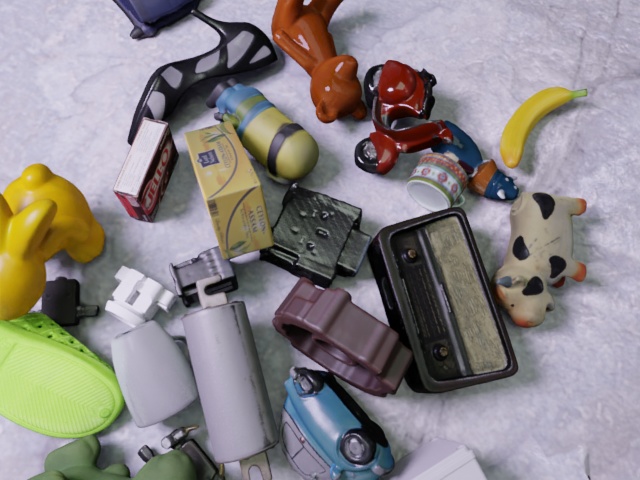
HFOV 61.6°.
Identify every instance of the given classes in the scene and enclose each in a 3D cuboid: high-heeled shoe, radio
[{"bbox_3d":[-0.170,-0.219,0.791,0.145,0.086,0.248,29,86,-26],"label":"high-heeled shoe"},{"bbox_3d":[0.155,0.081,0.711,0.131,0.073,0.229,-12,74,-10],"label":"radio"}]

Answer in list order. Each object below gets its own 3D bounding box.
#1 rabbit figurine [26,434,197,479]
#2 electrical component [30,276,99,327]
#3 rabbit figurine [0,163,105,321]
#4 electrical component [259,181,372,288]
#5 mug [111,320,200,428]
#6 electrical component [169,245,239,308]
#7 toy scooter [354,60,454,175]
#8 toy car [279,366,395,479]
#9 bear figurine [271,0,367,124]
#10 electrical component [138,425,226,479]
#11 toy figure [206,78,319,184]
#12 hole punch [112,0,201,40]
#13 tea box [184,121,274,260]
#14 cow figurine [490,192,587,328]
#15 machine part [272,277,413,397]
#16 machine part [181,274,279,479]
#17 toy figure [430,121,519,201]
[{"bbox_3d":[-0.211,0.288,0.568,0.170,0.121,0.159,-15,89,2],"label":"rabbit figurine"},{"bbox_3d":[-0.331,0.078,0.685,0.094,0.021,0.063,-3,72,-7],"label":"electrical component"},{"bbox_3d":[-0.332,0.006,0.622,0.122,0.162,0.173,14,50,-9],"label":"rabbit figurine"},{"bbox_3d":[-0.002,-0.002,0.731,0.134,0.058,0.115,22,73,1],"label":"electrical component"},{"bbox_3d":[-0.190,0.147,0.638,0.109,0.081,0.107,-31,98,-47],"label":"mug"},{"bbox_3d":[-0.129,0.040,0.695,0.119,0.074,0.048,-18,74,-15],"label":"electrical component"},{"bbox_3d":[0.126,-0.178,0.767,0.135,0.075,0.184,1,71,25],"label":"toy scooter"},{"bbox_3d":[0.005,0.230,0.634,0.103,0.109,0.162,-46,73,0],"label":"toy car"},{"bbox_3d":[0.010,-0.274,0.786,0.120,0.132,0.196,-15,65,-40],"label":"bear figurine"},{"bbox_3d":[-0.156,0.266,0.630,0.078,0.045,0.102,-34,78,-17],"label":"electrical component"},{"bbox_3d":[-0.081,-0.154,0.754,0.082,0.089,0.180,-42,83,-12],"label":"toy figure"},{"bbox_3d":[-0.257,-0.391,0.816,0.142,0.092,0.116,-39,84,-20],"label":"hole punch"},{"bbox_3d":[-0.117,-0.067,0.679,0.068,0.098,0.170,-16,42,-10],"label":"tea box"},{"bbox_3d":[0.293,0.024,0.742,0.127,0.085,0.195,14,73,-8],"label":"cow figurine"},{"bbox_3d":[0.025,0.118,0.638,0.179,0.179,0.056,34,68,5],"label":"machine part"},{"bbox_3d":[-0.105,0.160,0.621,0.079,0.079,0.243,-15,82,-11],"label":"machine part"},{"bbox_3d":[0.227,-0.111,0.793,0.064,0.058,0.154,-44,86,-11],"label":"toy figure"}]
